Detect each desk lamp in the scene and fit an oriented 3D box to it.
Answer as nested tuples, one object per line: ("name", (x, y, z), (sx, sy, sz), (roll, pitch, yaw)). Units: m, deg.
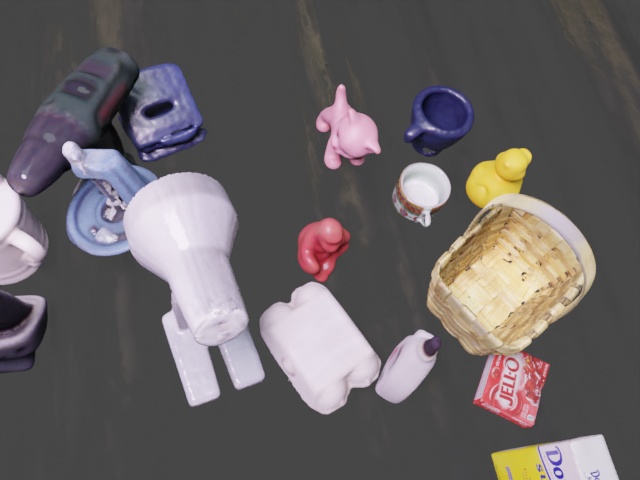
("desk lamp", (-0.130, 0.058, 0.639), (0.118, 0.213, 0.203), (-19, 70, -16))

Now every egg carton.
("egg carton", (-0.002, 0.131, 0.706), (0.107, 0.069, 0.150), (-33, 74, -21))

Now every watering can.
("watering can", (-0.394, -0.029, 0.647), (0.173, 0.194, 0.101), (9, 65, -5))

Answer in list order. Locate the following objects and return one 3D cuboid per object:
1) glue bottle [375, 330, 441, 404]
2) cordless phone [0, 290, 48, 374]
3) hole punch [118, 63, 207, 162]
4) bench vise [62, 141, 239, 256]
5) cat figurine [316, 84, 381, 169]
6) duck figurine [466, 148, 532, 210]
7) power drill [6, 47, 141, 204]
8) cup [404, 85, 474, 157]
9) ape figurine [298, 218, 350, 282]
("glue bottle", (0.109, 0.139, 0.663), (0.037, 0.173, 0.078), (27, 64, 4))
("cordless phone", (-0.383, 0.081, 0.604), (0.148, 0.185, 0.094), (-8, 67, -12))
("hole punch", (-0.223, -0.179, 0.800), (0.109, 0.091, 0.101), (-27, 72, -19))
("bench vise", (-0.204, -0.050, 0.673), (0.207, 0.219, 0.121), (-9, 67, -13))
("cat figurine", (0.042, -0.161, 0.820), (0.067, 0.117, 0.127), (-9, 67, -13))
("duck figurine", (0.270, -0.098, 0.845), (0.105, 0.086, 0.077), (-34, 75, -21))
("power drill", (-0.279, -0.108, 0.694), (0.075, 0.208, 0.230), (16, 64, -1))
("cup", (0.162, -0.160, 0.851), (0.118, 0.095, 0.091), (-35, 75, -21))
("ape figurine", (0.007, 0.003, 0.754), (0.078, 0.092, 0.076), (-20, 70, -17))
